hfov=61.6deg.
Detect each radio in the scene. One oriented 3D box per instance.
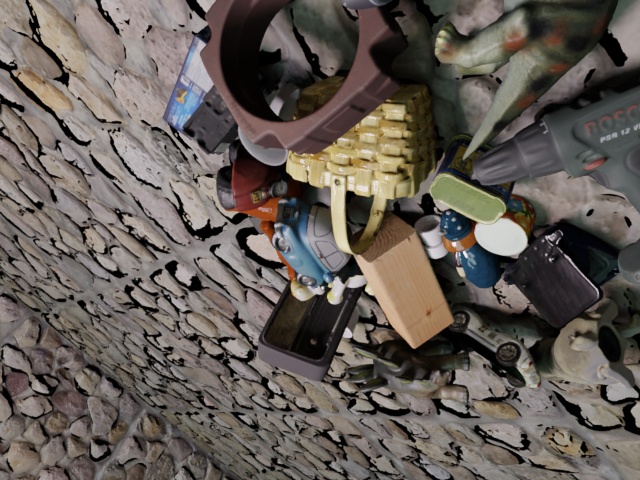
[{"bbox_3d":[-0.009,0.131,0.980,0.131,0.229,0.073,23,147,7],"label":"radio"}]

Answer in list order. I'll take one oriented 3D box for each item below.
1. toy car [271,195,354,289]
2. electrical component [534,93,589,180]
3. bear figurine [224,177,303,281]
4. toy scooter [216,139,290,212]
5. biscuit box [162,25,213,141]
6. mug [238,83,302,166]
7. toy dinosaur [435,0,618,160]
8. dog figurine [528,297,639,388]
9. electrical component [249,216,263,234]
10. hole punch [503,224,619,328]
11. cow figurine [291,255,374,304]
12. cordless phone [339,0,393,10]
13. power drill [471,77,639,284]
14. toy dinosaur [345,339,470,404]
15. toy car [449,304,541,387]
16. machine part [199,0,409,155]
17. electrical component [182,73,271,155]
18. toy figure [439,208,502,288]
[{"bbox_3d":[-0.002,-0.002,0.821,0.103,0.109,0.161,-9,139,23],"label":"toy car"},{"bbox_3d":[0.295,-0.118,0.616,0.102,0.045,0.078,37,145,-7],"label":"electrical component"},{"bbox_3d":[-0.071,-0.030,0.935,0.132,0.120,0.195,19,148,24],"label":"bear figurine"},{"bbox_3d":[-0.080,-0.108,0.822,0.135,0.184,0.075,-2,127,4],"label":"toy scooter"},{"bbox_3d":[-0.177,-0.236,0.814,0.059,0.063,0.202,38,144,-9],"label":"biscuit box"},{"bbox_3d":[-0.053,-0.176,0.751,0.081,0.107,0.109,28,145,8],"label":"mug"},{"bbox_3d":[0.207,-0.236,0.493,0.192,0.131,0.404,10,145,28],"label":"toy dinosaur"},{"bbox_3d":[0.371,0.172,0.809,0.172,0.121,0.190,25,149,-25],"label":"dog figurine"},{"bbox_3d":[-0.100,-0.036,1.026,0.063,0.021,0.094,-7,128,41],"label":"electrical component"},{"bbox_3d":[0.343,0.041,0.750,0.116,0.092,0.142,52,152,19],"label":"hole punch"},{"bbox_3d":[0.033,0.056,0.930,0.098,0.167,0.068,100,152,-42],"label":"cow figurine"},{"bbox_3d":[0.046,-0.290,0.414,0.089,0.146,0.184,24,138,14],"label":"cordless phone"},{"bbox_3d":[0.312,-0.059,0.580,0.232,0.086,0.207,-32,96,24],"label":"power drill"},{"bbox_3d":[0.149,0.231,1.007,0.199,0.105,0.471,6,170,-2],"label":"toy dinosaur"},{"bbox_3d":[0.286,0.174,0.896,0.073,0.056,0.202,57,167,-32],"label":"toy car"},{"bbox_3d":[-0.019,-0.213,0.607,0.201,0.087,0.201,-36,79,23],"label":"machine part"},{"bbox_3d":[-0.129,-0.188,0.773,0.058,0.134,0.115,41,-174,-7],"label":"electrical component"},{"bbox_3d":[0.220,0.009,0.806,0.058,0.064,0.154,3,138,55],"label":"toy figure"}]
